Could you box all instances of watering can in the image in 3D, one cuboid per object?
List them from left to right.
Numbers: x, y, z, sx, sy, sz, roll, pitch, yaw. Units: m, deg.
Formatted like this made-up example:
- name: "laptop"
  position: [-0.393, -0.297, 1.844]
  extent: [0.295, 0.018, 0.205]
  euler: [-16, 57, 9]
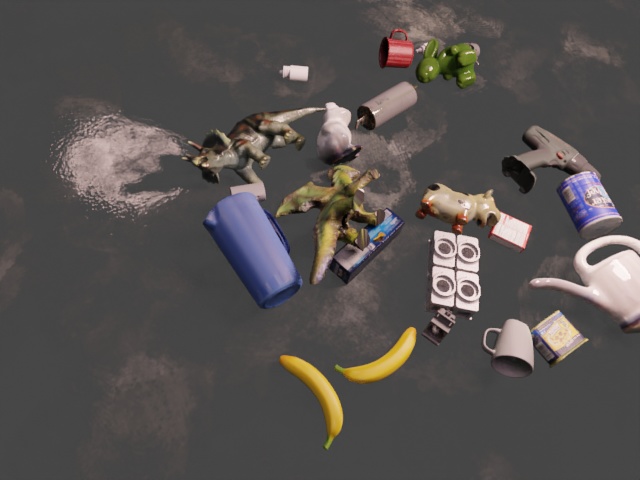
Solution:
- name: "watering can"
  position: [0.657, 0.113, 1.174]
  extent: [0.350, 0.228, 0.102]
  euler: [-21, -26, -19]

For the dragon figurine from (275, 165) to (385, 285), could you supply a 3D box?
- name: "dragon figurine"
  position: [0.004, -0.060, 1.190]
  extent: [0.243, 0.120, 0.418]
  euler: [5, 40, 37]

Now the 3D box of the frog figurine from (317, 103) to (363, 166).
- name: "frog figurine"
  position: [0.033, -0.276, 1.319]
  extent: [0.122, 0.160, 0.137]
  euler: [-26, -8, 10]
